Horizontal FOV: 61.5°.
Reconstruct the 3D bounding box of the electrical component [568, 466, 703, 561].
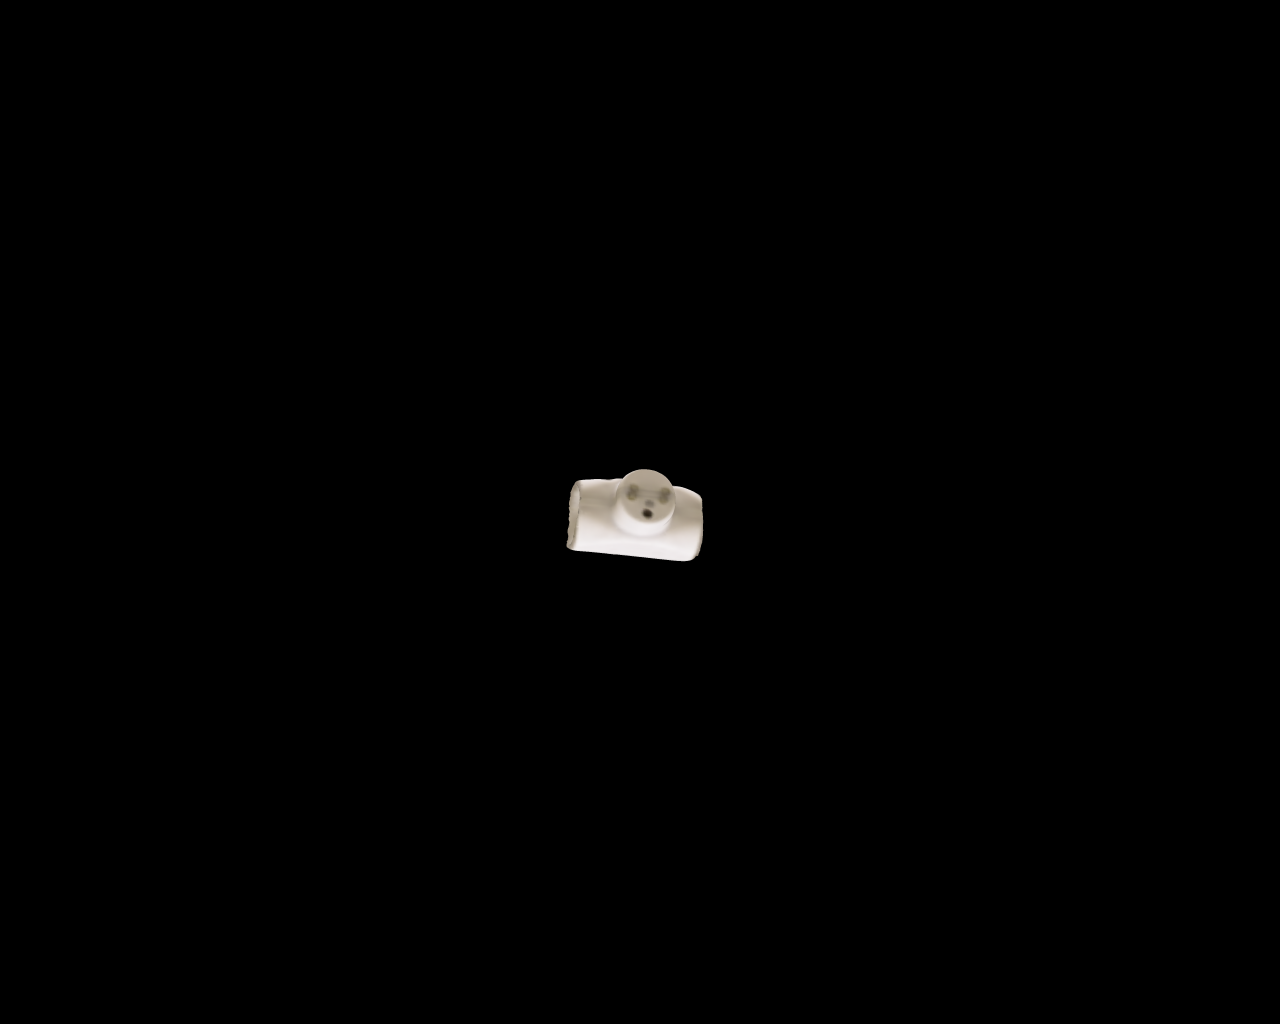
[{"bbox_3d":[0.001,-0.003,0.650,0.077,0.044,0.079,6,-28,-12],"label":"electrical component"}]
